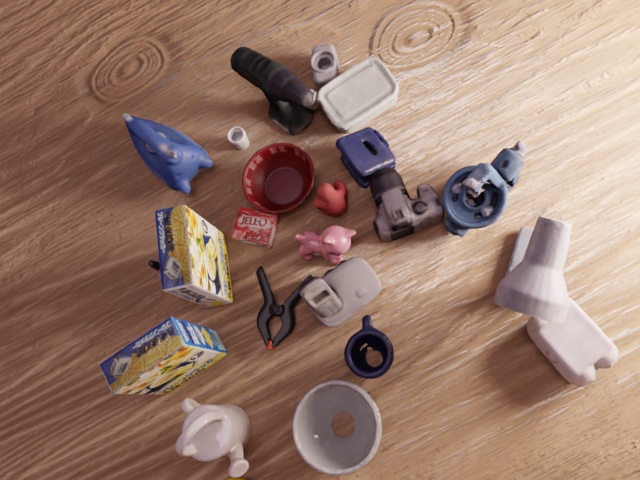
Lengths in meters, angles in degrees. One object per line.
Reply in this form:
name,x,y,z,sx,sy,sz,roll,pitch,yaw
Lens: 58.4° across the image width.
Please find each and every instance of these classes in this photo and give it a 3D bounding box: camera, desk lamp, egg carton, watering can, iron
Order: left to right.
iron,-0.370,-0.220,1.281,0.257,0.142,0.119,37,85,18
watering can,-0.197,0.359,1.058,0.172,0.194,0.101,18,79,16
camera,0.163,-0.084,1.155,0.143,0.101,0.136,-21,72,5
desk lamp,0.383,0.052,1.013,0.117,0.214,0.203,16,78,16
egg carton,0.454,0.183,1.038,0.107,0.069,0.150,-39,71,-1

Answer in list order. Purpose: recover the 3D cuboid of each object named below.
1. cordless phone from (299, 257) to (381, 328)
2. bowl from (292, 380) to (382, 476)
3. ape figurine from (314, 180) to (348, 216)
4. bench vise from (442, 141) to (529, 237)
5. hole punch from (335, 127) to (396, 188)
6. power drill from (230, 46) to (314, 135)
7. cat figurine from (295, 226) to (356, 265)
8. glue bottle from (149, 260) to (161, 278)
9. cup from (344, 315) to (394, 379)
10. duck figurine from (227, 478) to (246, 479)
cordless phone,0.035,0.089,1.089,0.147,0.185,0.094,-40,71,-1
bowl,0.036,0.351,1.075,0.167,0.075,0.167,-3,74,11
ape figurine,0.020,-0.092,1.191,0.078,0.092,0.076,-24,71,4
bench vise,0.305,-0.119,1.073,0.121,0.220,0.207,23,81,17
hole punch,0.097,-0.183,1.201,0.101,0.091,0.108,-36,71,0
power drill,-0.082,-0.310,1.211,0.229,0.209,0.076,38,85,19
cat figurine,0.011,0.004,1.153,0.127,0.118,0.067,7,76,14
glue bottle,-0.305,0.065,1.172,0.037,0.173,0.078,-7,73,10
cup,0.097,0.206,1.092,0.091,0.095,0.118,-7,74,10
duck figurine,-0.158,0.491,1.070,0.104,0.086,0.077,21,80,16
